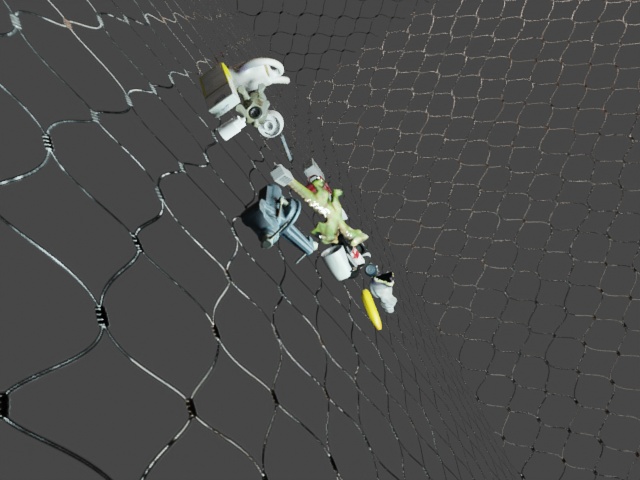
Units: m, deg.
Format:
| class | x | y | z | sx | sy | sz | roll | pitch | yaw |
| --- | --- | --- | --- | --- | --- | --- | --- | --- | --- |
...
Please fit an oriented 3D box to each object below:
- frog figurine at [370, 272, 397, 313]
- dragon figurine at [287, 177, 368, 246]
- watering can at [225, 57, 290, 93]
| class | x | y | z | sx | sy | sz | roll | pitch | yaw |
| --- | --- | --- | --- | --- | --- | --- | --- | --- | --- |
| frog figurine | 0.268 | 0.230 | 2.207 | 0.140 | 0.123 | 0.156 | -118 | -152 | -64 |
| dragon figurine | 0.006 | -0.094 | 1.876 | 0.407 | 0.120 | 0.249 | 24 | 38 | -27 |
| watering can | -0.240 | -0.623 | 1.973 | 0.348 | 0.224 | 0.104 | -19 | 98 | -80 |
